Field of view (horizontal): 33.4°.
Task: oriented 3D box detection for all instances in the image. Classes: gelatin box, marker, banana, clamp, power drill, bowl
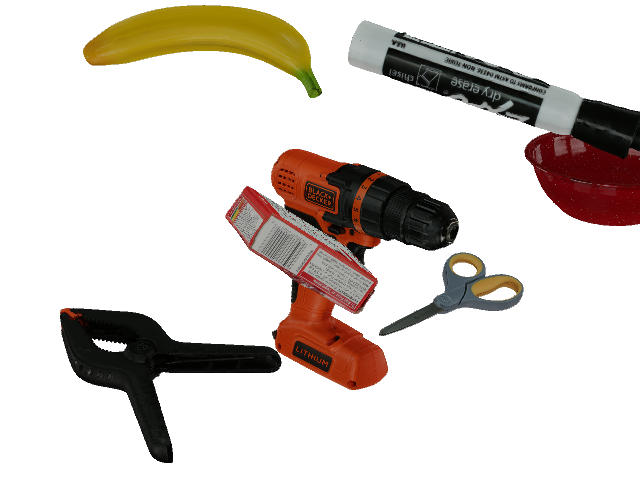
[{"bbox_3d":[-0.013,0.006,0.692,0.089,0.030,0.073,33,6,-23],"label":"gelatin box"},{"bbox_3d":[0.069,-0.059,0.418,0.121,0.020,0.020,21,5,13],"label":"marker"},{"bbox_3d":[-0.093,-0.164,0.878,0.198,0.069,0.037,7,-35,2],"label":"banana"},{"bbox_3d":[-0.152,0.109,0.980,0.210,0.036,0.164,28,39,32],"label":"clamp"},{"bbox_3d":[0.029,0.028,0.908,0.185,0.188,0.057,24,27,38],"label":"power drill"},{"bbox_3d":[0.271,-0.056,0.996,0.162,0.055,0.162,-1,25,0],"label":"bowl"}]

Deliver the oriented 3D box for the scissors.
[{"bbox_3d":[0.122,0.053,1.108,0.201,0.016,0.096,-7,40,-30],"label":"scissors"}]
